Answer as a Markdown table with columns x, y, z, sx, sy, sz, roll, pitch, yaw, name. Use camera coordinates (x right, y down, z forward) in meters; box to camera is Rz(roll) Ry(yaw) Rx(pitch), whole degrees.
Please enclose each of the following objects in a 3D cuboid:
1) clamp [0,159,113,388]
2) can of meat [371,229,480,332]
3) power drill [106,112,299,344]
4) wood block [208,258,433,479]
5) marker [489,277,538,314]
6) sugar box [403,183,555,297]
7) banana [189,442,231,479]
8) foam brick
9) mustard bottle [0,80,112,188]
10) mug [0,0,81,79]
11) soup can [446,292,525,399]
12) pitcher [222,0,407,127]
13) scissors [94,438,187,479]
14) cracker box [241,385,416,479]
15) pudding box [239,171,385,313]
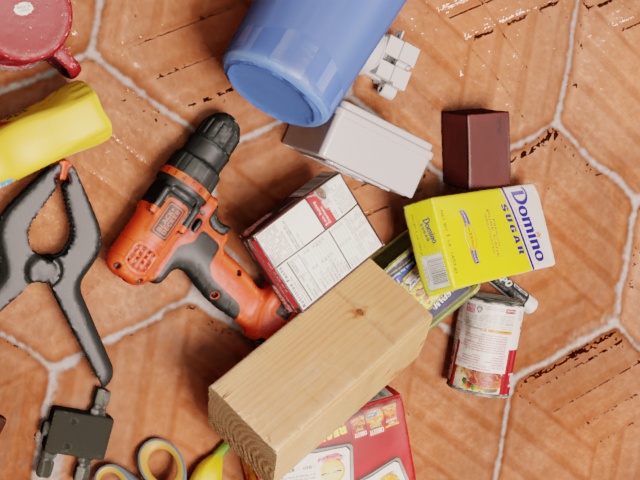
| x | y | z | sx | sy | sz | roll | pitch | yaw | name |
| --- | --- | --- | --- | --- | --- | --- | --- | --- | --- |
| -0.242 | 0.033 | 0.965 | 0.164 | 0.036 | 0.210 | 18 | 91 | -25 | clamp |
| 0.101 | 0.040 | 1.098 | 0.102 | 0.058 | 0.084 | -38 | 108 | -14 | can of meat |
| -0.085 | -0.003 | 1.016 | 0.187 | 0.057 | 0.184 | 38 | 81 | -21 | power drill |
| 0.000 | 0.124 | 1.011 | 0.205 | 0.090 | 0.091 | -38 | 68 | -26 | wood block |
| 0.190 | 0.041 | 1.155 | 0.121 | 0.020 | 0.020 | 37 | 83 | -23 | marker |
| 0.165 | -0.003 | 1.080 | 0.175 | 0.048 | 0.093 | -11 | 86 | -42 | sugar box |
| -0.100 | 0.300 | 1.065 | 0.069 | 0.037 | 0.198 | -12 | 103 | -18 | banana |
| 0.162 | -0.095 | 1.105 | 0.052 | 0.051 | 0.078 | -7 | 102 | -23 | foam brick |
| -0.275 | -0.070 | 0.903 | 0.191 | 0.096 | 0.058 | -29 | 108 | -16 | mustard bottle |
| -0.248 | -0.181 | 0.904 | 0.093 | 0.082 | 0.117 | -45 | 112 | -11 | mug |
| 0.176 | 0.110 | 1.134 | 0.068 | 0.069 | 0.102 | 8 | 94 | -24 | soup can |
| 0.005 | -0.232 | 0.954 | 0.242 | 0.149 | 0.145 | -61 | 150 | -16 | pitcher |
| -0.122 | 0.267 | 1.013 | 0.202 | 0.016 | 0.096 | 34 | 63 | 5 | scissors |
| 0.014 | 0.267 | 1.089 | 0.164 | 0.072 | 0.214 | -15 | 105 | -17 | cracker box |
| -0.007 | 0.001 | 1.001 | 0.113 | 0.039 | 0.090 | -38 | 107 | -21 | pudding box |
